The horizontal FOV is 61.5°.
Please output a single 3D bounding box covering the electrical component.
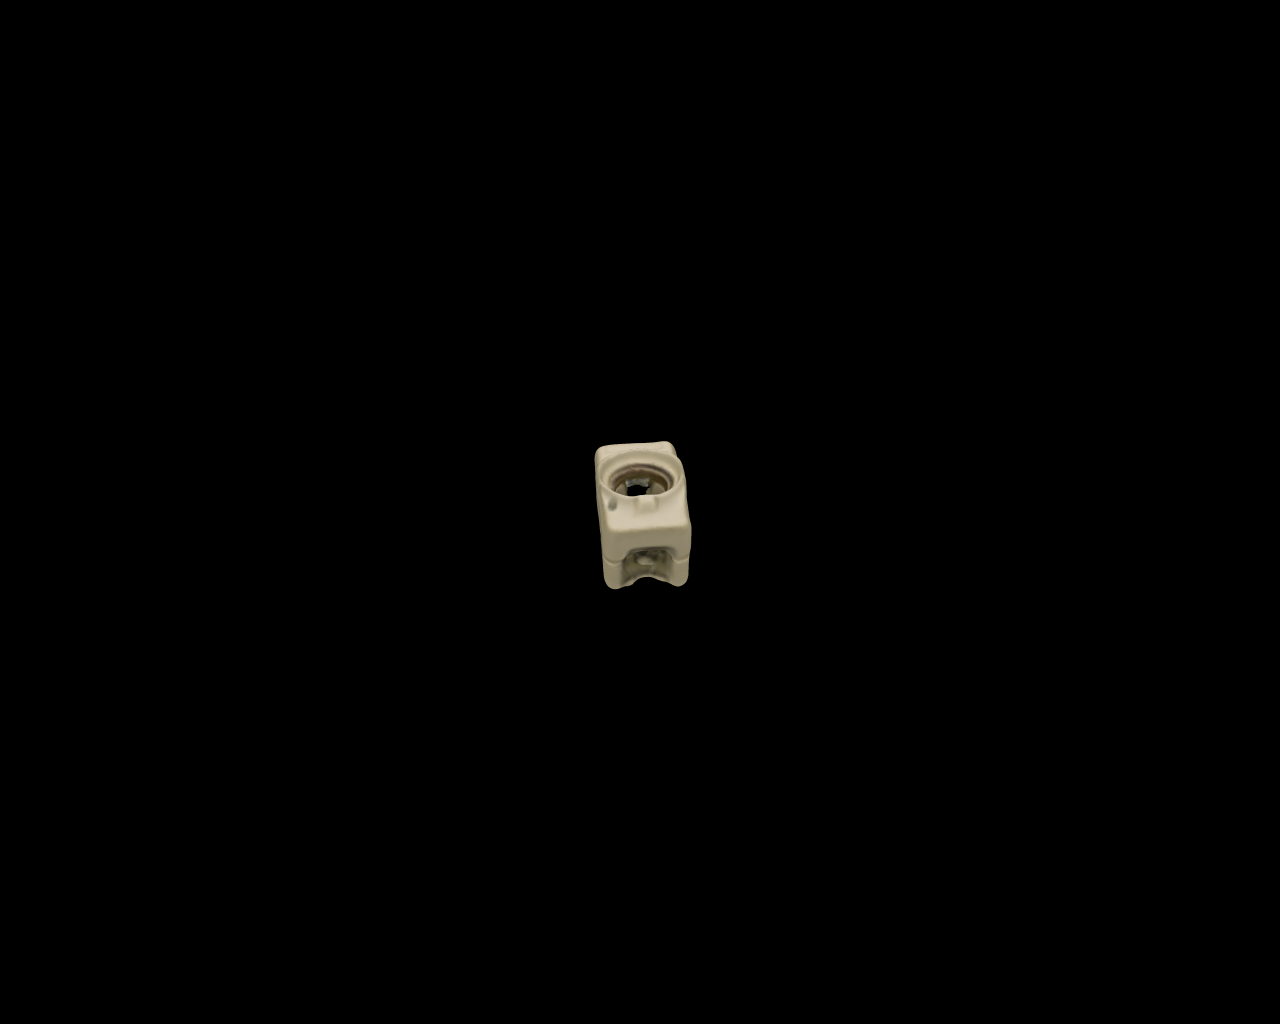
[{"bbox_3d":[0.001,-0.003,0.650,0.050,0.055,0.090,-3,37,-4],"label":"electrical component"}]
